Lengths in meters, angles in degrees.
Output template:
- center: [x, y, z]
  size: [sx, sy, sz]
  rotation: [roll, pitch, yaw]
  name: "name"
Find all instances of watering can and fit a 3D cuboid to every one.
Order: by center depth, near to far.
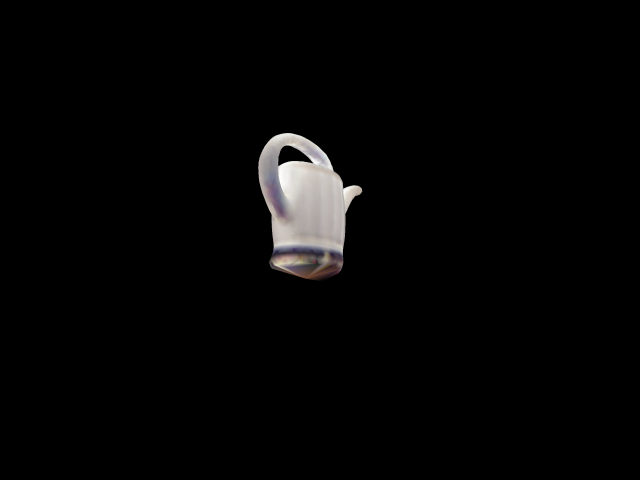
- center: [0.003, -0.043, 0.850]
  size: [0.103, 0.227, 0.345]
  rotation: [-7, -14, 27]
  name: "watering can"
